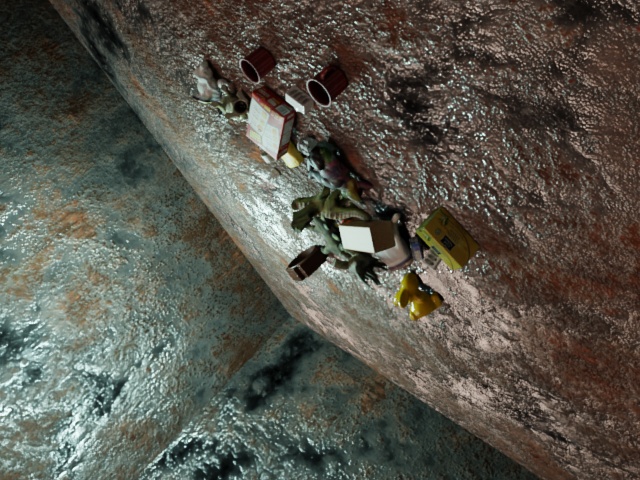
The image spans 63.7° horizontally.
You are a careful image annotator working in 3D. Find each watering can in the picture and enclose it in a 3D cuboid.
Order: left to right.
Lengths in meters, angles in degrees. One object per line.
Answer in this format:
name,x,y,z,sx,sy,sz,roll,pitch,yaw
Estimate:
watering can,0.255,0.007,1.844,0.105,0.224,0.345,-42,6,-17

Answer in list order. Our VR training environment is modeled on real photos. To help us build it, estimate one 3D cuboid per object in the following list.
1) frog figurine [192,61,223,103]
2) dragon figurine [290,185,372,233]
frog figurine,-0.447,-0.633,2.060,0.123,0.157,0.140,3,22,-20
dragon figurine,0.006,-0.096,1.905,0.243,0.120,0.416,-37,32,-5
